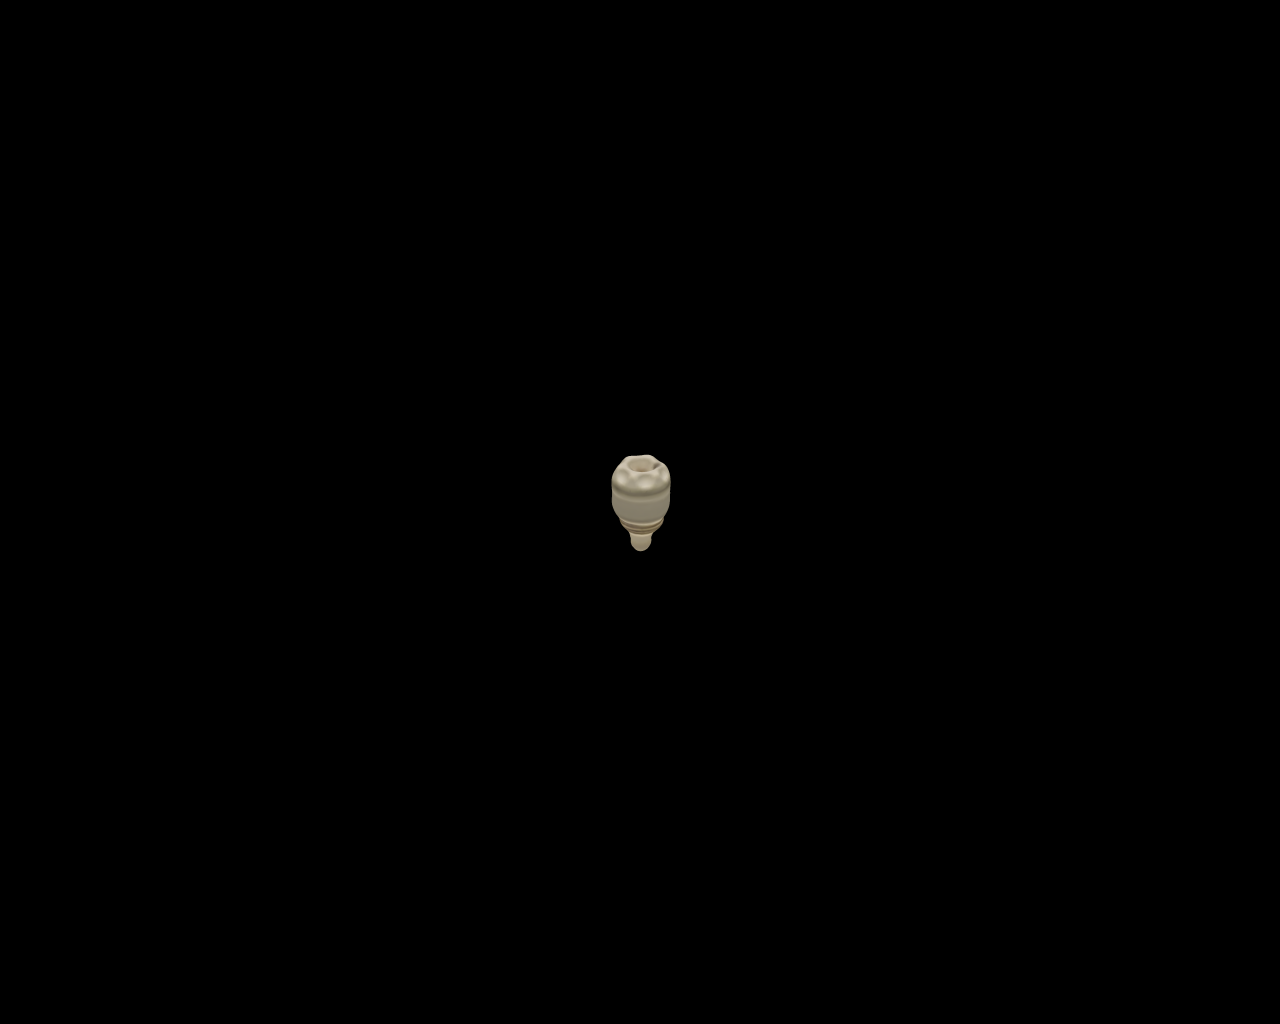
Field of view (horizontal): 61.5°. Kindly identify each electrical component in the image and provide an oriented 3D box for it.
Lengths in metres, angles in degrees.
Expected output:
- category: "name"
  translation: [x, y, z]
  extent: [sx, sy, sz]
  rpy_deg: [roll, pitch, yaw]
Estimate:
- category: "electrical component"
  translation: [0.001, -0.003, 0.650]
  extent: [0.035, 0.061, 0.035]
  rpy_deg: [0, 31, 0]
